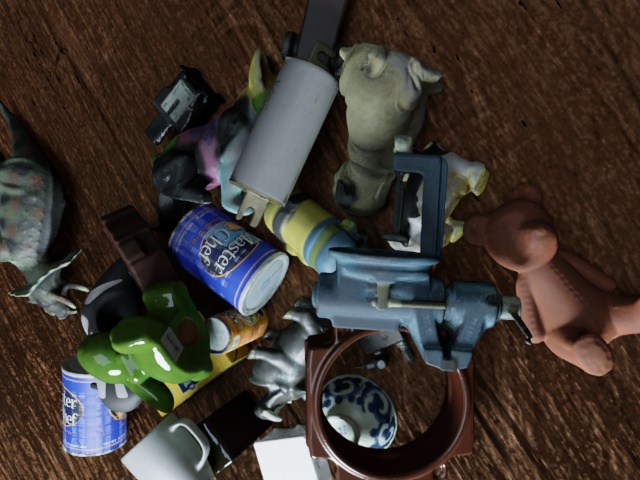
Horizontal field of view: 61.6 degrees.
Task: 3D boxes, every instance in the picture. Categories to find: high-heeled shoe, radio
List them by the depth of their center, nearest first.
[{"bbox_3d":[-0.184,0.328,0.808,0.229,0.131,0.073,-43,79,21],"label":"radio"},{"bbox_3d":[-0.294,0.131,0.818,0.145,0.086,0.248,-11,67,39],"label":"high-heeled shoe"}]

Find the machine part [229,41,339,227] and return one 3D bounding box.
[{"bbox_3d":[-0.044,-0.132,0.662,0.079,0.079,0.243,24,89,19],"label":"machine part"}]

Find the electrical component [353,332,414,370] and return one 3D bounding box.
[{"bbox_3d":[0.071,0.126,0.718,0.078,0.045,0.102,-21,94,25],"label":"electrical component"}]

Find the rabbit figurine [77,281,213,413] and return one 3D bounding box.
[{"bbox_3d":[-0.233,0.145,0.713,0.170,0.121,0.158,-16,126,23],"label":"rabbit figurine"}]

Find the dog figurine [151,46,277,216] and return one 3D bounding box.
[{"bbox_3d":[-0.122,-0.154,0.735,0.192,0.108,0.219,14,98,2],"label":"dog figurine"}]

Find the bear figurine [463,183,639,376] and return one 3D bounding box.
[{"bbox_3d":[0.259,0.031,0.588,0.120,0.132,0.196,-29,88,-7],"label":"bear figurine"}]

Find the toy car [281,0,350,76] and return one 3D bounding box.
[{"bbox_3d":[0.011,-0.307,0.693,0.089,0.053,0.202,14,103,1],"label":"toy car"}]

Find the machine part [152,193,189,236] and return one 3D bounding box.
[{"bbox_3d":[-0.219,-0.072,0.829,0.084,0.039,0.138,17,101,16],"label":"machine part"}]

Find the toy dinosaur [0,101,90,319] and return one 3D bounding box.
[{"bbox_3d":[-0.495,-0.056,0.914,0.192,0.131,0.404,-1,91,11],"label":"toy dinosaur"}]

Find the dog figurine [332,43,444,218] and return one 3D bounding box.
[{"bbox_3d":[0.058,-0.117,0.635,0.121,0.172,0.190,23,98,31],"label":"dog figurine"}]

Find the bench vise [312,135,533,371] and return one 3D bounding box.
[{"bbox_3d":[0.105,0.011,0.568,0.224,0.129,0.240,4,92,17],"label":"bench vise"}]

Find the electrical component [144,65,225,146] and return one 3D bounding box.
[{"bbox_3d":[-0.208,-0.191,0.804,0.075,0.048,0.119,46,112,13],"label":"electrical component"}]

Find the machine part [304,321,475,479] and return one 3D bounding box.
[{"bbox_3d":[0.082,0.187,0.656,0.202,0.087,0.200,0,91,-1],"label":"machine part"}]

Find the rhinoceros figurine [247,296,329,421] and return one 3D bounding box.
[{"bbox_3d":[-0.040,0.170,0.763,0.112,0.073,0.190,35,104,2],"label":"rhinoceros figurine"}]

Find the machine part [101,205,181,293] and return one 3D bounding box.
[{"bbox_3d":[-0.255,0.033,0.791,0.056,0.179,0.179,-31,81,-18],"label":"machine part"}]

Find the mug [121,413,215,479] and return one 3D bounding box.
[{"bbox_3d":[-0.181,0.283,0.692,0.109,0.081,0.107,-42,88,14],"label":"mug"}]

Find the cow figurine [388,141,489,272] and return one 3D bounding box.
[{"bbox_3d":[0.130,-0.032,0.664,0.098,0.068,0.167,32,104,23],"label":"cow figurine"}]

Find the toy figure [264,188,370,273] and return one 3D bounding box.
[{"bbox_3d":[0.001,-0.005,0.695,0.082,0.089,0.180,-40,52,-11],"label":"toy figure"}]

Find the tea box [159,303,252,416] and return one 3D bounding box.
[{"bbox_3d":[-0.199,0.184,0.833,0.169,0.068,0.098,-40,79,21],"label":"tea box"}]
